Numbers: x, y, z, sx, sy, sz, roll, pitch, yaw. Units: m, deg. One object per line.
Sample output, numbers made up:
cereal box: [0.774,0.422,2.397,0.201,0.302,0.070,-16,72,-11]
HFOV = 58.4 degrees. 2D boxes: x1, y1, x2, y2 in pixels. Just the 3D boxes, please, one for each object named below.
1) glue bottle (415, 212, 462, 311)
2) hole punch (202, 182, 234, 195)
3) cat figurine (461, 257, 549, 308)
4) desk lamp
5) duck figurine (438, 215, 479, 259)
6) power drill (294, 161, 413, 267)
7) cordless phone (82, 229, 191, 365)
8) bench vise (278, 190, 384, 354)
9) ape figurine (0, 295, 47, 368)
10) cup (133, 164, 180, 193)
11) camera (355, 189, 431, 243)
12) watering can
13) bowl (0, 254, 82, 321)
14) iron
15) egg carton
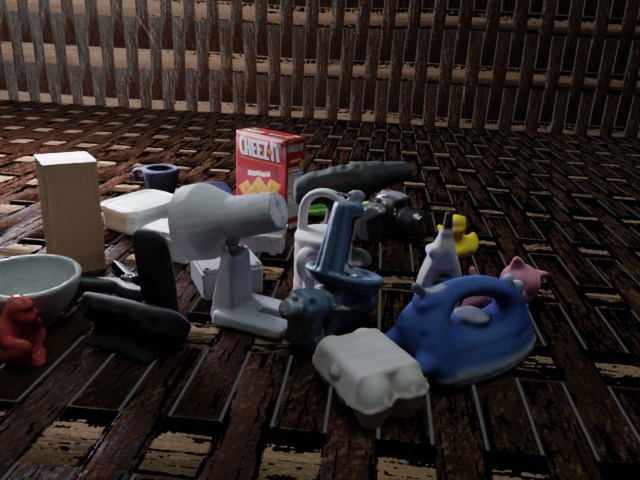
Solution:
glue bottle: [0.203,0.035,0.951,0.078,0.173,0.037,-1,21,-10]
hole punch: [-0.242,-0.082,1.330,0.109,0.091,0.100,-12,25,-35]
cat figurine: [0.301,0.076,0.934,0.127,0.118,0.067,10,22,18]
desk lamp: [-0.126,0.021,0.889,0.202,0.214,0.118,10,22,20]
duck figurine: [0.290,-0.012,1.215,0.105,0.086,0.077,-5,22,-19]
power drill: [0.062,-0.055,1.126,0.229,0.208,0.075,0,20,-6]
cordless phone: [-0.259,0.064,0.797,0.147,0.185,0.094,8,21,14]
bench vise: [0.027,0.046,0.831,0.121,0.220,0.208,9,21,16]
ape figurine: [-0.401,0.118,0.768,0.076,0.092,0.078,6,21,9]
cup: [-0.416,-0.140,1.459,0.117,0.095,0.091,2,20,-1]
camera: [0.170,-0.051,1.285,0.144,0.101,0.136,-17,28,-42]
watering can: [0.007,0.003,0.983,0.101,0.194,0.173,4,20,4]
bowl: [-0.450,0.085,0.877,0.167,0.075,0.167,2,20,-1]
iron: [0.217,0.107,0.805,0.259,0.141,0.118,-8,23,-27]
egg carton: [0.059,0.169,0.722,0.107,0.069,0.149,-9,23,-28]
